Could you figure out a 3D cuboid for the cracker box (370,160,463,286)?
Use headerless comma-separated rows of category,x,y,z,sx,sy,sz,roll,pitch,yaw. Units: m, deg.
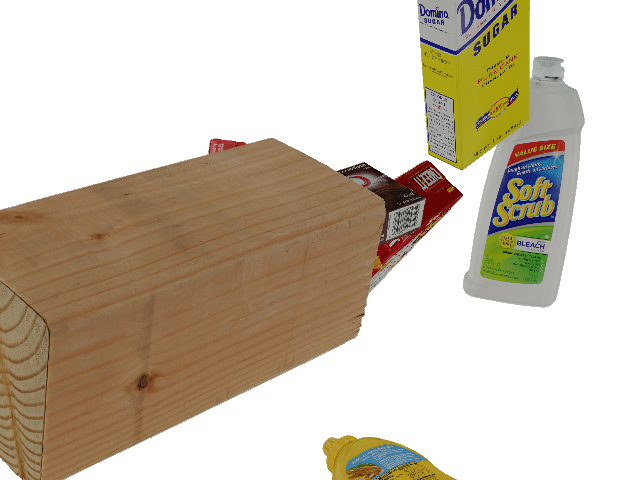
cracker box,0.054,0.013,1.276,0.214,0.072,0.164,-49,-8,33

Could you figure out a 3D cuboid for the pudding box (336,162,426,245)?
pudding box,0.026,-0.028,0.983,0.113,0.039,0.090,-18,38,-35

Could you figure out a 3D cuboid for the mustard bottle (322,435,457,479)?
mustard bottle,0.067,0.227,0.969,0.096,0.058,0.192,-16,27,-34

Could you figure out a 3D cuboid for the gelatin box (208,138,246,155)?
gelatin box,-0.070,-0.018,0.780,0.030,0.073,0.089,3,-42,1

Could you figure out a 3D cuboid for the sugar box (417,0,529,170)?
sugar box,0.125,-0.153,0.854,0.093,0.176,0.048,-37,50,-27

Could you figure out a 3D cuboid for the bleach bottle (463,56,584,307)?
bleach bottle,0.209,-0.061,1.090,0.103,0.251,0.068,9,20,15

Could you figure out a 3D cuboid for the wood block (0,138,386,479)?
wood block,-0.072,0.024,0.521,0.090,0.091,0.205,31,35,33
